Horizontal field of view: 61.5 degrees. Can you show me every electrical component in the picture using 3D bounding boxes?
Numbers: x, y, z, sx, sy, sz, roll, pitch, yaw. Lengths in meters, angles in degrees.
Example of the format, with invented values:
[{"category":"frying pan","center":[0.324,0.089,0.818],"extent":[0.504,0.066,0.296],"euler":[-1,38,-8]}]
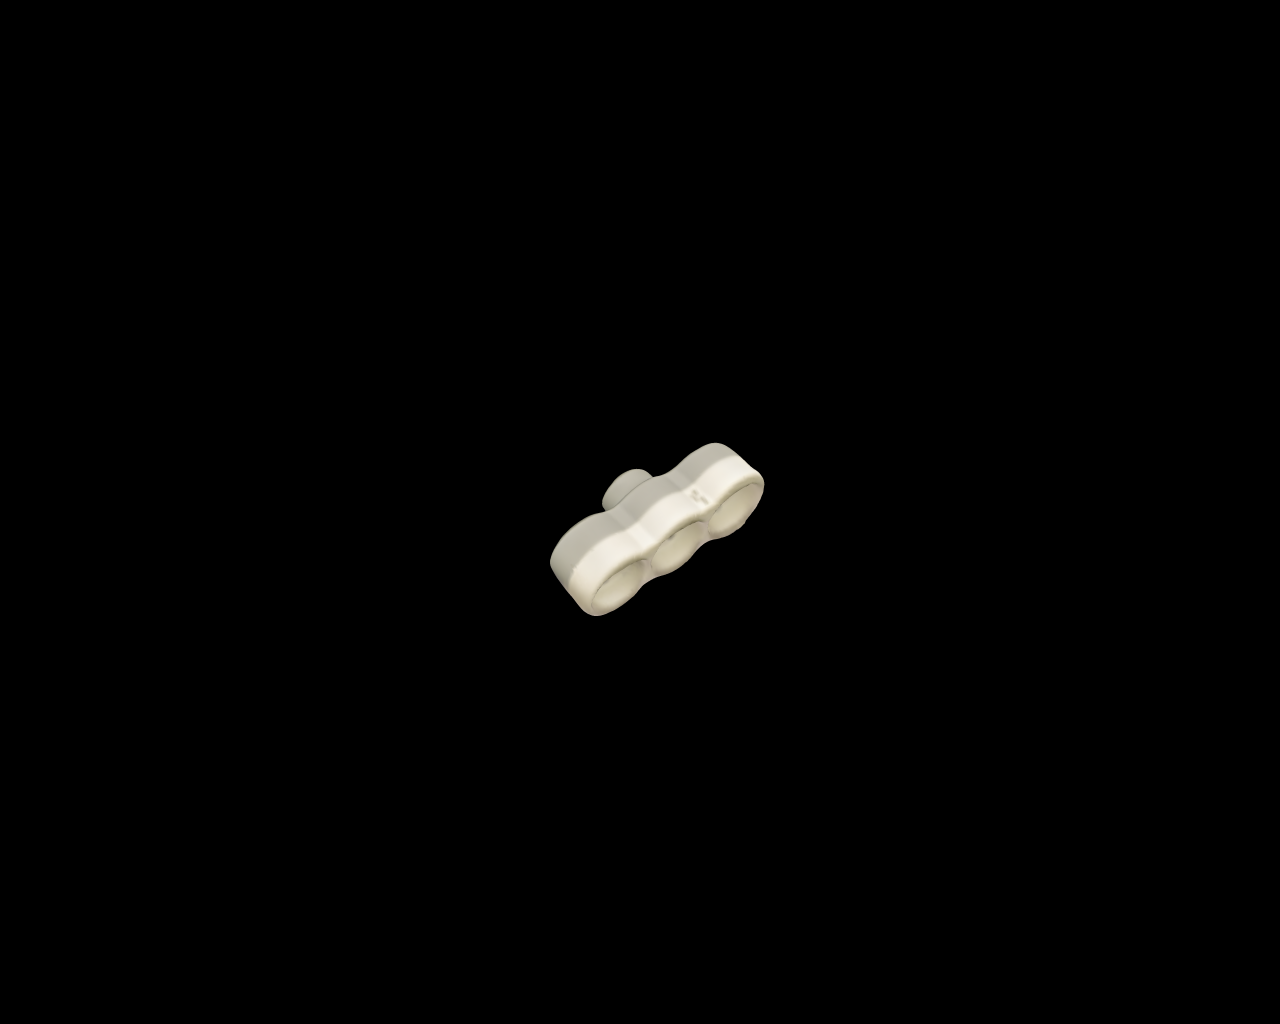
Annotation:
[{"category":"electrical component","center":[0.001,-0.003,0.650],"extent":[0.138,0.074,0.052],"euler":[-33,-29,-21]}]
